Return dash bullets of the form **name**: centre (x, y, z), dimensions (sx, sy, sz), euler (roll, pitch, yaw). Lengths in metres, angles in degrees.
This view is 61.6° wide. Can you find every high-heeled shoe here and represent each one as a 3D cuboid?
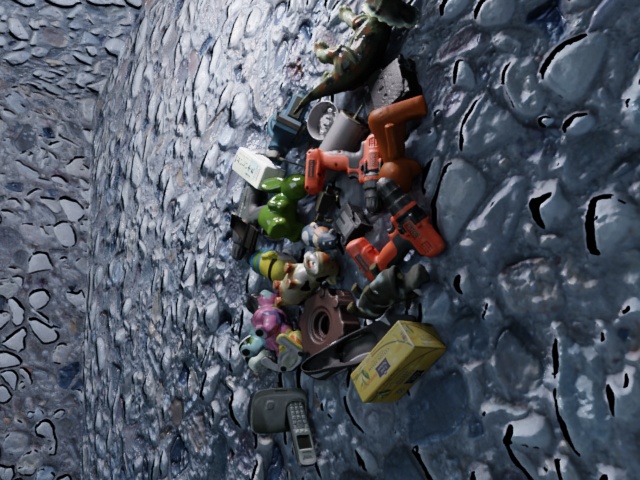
- **high-heeled shoe**: centre (0.073, 0.212, 1.093), dimensions (0.248, 0.145, 0.086), euler (-49, 47, 35)

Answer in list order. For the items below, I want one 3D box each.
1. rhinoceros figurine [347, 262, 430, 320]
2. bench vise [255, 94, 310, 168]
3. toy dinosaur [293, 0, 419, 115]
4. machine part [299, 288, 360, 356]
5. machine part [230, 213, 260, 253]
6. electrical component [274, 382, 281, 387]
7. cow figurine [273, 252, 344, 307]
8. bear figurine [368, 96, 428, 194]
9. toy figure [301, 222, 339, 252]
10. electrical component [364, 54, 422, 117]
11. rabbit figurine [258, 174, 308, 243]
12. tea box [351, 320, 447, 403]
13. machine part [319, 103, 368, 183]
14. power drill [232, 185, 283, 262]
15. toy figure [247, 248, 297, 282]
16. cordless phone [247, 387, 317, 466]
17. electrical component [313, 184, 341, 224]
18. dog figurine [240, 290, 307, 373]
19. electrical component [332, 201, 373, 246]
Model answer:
- **rhinoceros figurine**: centre (0.136, 0.105, 1.069), dimensions (0.190, 0.112, 0.073), euler (-44, 19, 43)
- **bench vise**: centre (-0.095, -0.265, 1.444), dimensions (0.240, 0.129, 0.223), euler (125, 157, -61)
- **toy dinosaur**: centre (0.088, -0.433, 1.242), dimensions (0.404, 0.131, 0.192), euler (-61, 37, 16)
- **machine part**: centre (0.017, 0.198, 1.243), dimensions (0.179, 0.056, 0.179), euler (-16, 70, 50)
- **machine part**: centre (-0.209, -0.024, 1.491), dimensions (0.139, 0.039, 0.084), euler (42, 127, 46)
- **electrical component**: centre (-0.108, 0.414, 1.374), dimensions (0.063, 0.021, 0.094), euler (-48, 47, 34)
- **cow figurine**: centre (-0.027, 0.094, 1.292), dimensions (0.195, 0.127, 0.085), euler (125, 139, -49)
- **bear figurine**: centre (0.173, -0.184, 1.113), dimensions (0.132, 0.120, 0.195), euler (-16, 94, 6)
- **toy figure**: centre (-0.001, -0.003, 1.299), dimensions (0.058, 0.064, 0.155), euler (-42, 20, -9)
- **electrical component**: centre (0.157, -0.327, 1.199), dimensions (0.134, 0.058, 0.115), euler (-35, 53, 42)
- **rabbit figurine**: centre (-0.081, -0.100, 1.395), dimensions (0.170, 0.121, 0.159), euler (-59, 44, 17)
- **tea box**: centre (0.148, 0.235, 1.030), dimensions (0.169, 0.098, 0.068), euler (-57, 42, 28)
- **machine part**: centre (0.043, -0.226, 1.304), dimensions (0.243, 0.079, 0.079), euler (-58, 42, 27)
- **power drill**: centre (-0.180, -0.041, 1.552), dimensions (0.207, 0.086, 0.232), euler (8, 88, 60)
- **toy figure**: centre (-0.129, 0.069, 1.447), dimensions (0.180, 0.082, 0.089), euler (7, 98, 48)
- **cordless phone**: centre (-0.087, 0.436, 1.238), dimensions (0.088, 0.146, 0.184), euler (-58, 38, 37)
- **electrical component**: centre (0.016, -0.087, 1.333), dimensions (0.078, 0.045, 0.102), euler (-137, 64, -80)
- **dog figurine**: centre (-0.109, 0.215, 1.372), dimensions (0.108, 0.191, 0.219), euler (-60, 7, 27)
- **electrical component**: centre (0.068, -0.047, 1.250), dimensions (0.075, 0.047, 0.119), euler (-51, 47, 30)
